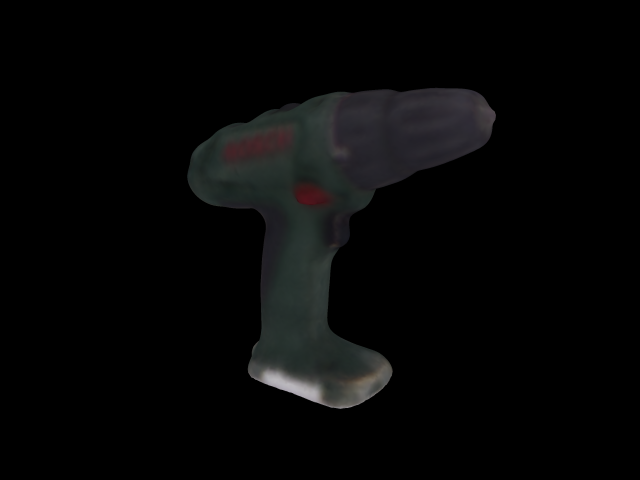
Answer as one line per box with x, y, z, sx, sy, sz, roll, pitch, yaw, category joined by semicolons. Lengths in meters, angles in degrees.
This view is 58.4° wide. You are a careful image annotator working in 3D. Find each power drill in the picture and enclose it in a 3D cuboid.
0.004;0.001;0.400;0.228;0.208;0.076;10;18;33;power drill
